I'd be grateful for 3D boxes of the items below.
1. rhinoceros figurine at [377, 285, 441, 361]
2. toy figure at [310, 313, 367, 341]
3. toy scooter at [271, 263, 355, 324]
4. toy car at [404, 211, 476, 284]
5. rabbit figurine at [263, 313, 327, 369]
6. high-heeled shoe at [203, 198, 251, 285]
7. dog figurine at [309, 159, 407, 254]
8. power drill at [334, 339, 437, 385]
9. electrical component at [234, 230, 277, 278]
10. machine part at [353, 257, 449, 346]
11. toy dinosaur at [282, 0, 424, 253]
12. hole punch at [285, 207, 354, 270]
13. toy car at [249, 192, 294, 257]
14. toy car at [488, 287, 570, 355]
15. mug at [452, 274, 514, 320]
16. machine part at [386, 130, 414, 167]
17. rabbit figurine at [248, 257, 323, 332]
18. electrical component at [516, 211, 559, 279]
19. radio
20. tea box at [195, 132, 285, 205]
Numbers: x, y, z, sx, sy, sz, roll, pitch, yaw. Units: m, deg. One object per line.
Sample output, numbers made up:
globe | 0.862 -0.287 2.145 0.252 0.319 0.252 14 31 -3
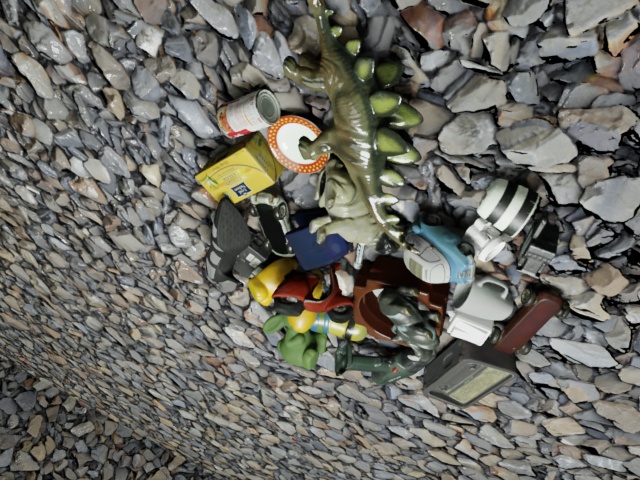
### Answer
rhinoceros figurine | 0.186 0.177 1.107 0.112 0.073 0.190 -16 122 37
toy figure | 0.033 0.195 1.309 0.180 0.089 0.082 5 170 2
toy scooter | -0.010 0.106 1.182 0.184 0.135 0.075 8 155 6
toy car | 0.213 0.030 1.015 0.162 0.103 0.109 47 160 36
rabbit figurine | -0.061 0.227 1.416 0.159 0.121 0.170 12 118 28
high-heeled shoe | -0.228 -0.003 1.219 0.145 0.086 0.248 30 131 41
dog figurine | 0.088 -0.062 1.056 0.191 0.121 0.172 5 116 -14
power drill | 0.151 0.298 1.342 0.207 0.086 0.232 6 150 -19
electrical component | -0.174 0.030 1.297 0.134 0.058 0.115 39 139 -12
machine part | 0.179 0.139 1.192 0.202 0.087 0.200 11 136 17
toy dinosaur | 0.066 -0.177 0.897 0.199 0.105 0.470 3 126 32
hole punch | -0.002 -0.003 1.150 0.116 0.092 0.142 -9 123 30
toy car | -0.098 -0.034 1.184 0.074 0.056 0.201 8 142 21
toy car | 0.427 0.168 1.111 0.089 0.053 0.202 18 135 -3
mug | 0.342 0.113 1.090 0.107 0.081 0.109 22 134 -9
machine part | 0.113 -0.151 0.978 0.084 0.039 0.139 48 137 -9
rabbit figurine | -0.064 0.132 1.267 0.173 0.162 0.121 53 164 19
electrical component | 0.393 0.003 0.952 0.048 0.075 0.119 21 135 9
radio | 0.344 0.312 1.267 0.131 0.073 0.229 20 138 -9
tea box | -0.166 -0.142 1.113 0.170 0.068 0.098 -22 119 40
